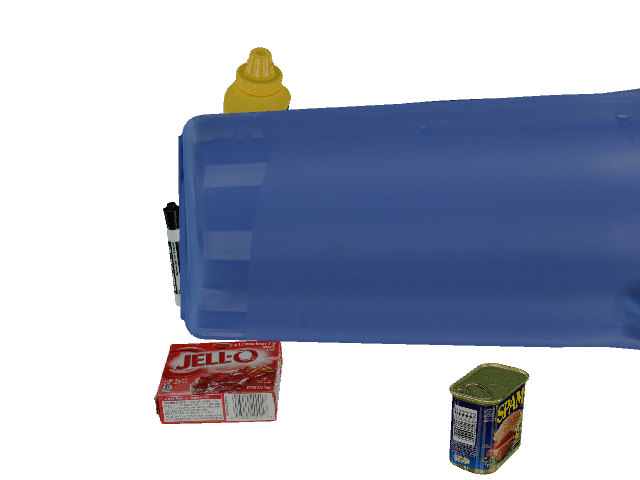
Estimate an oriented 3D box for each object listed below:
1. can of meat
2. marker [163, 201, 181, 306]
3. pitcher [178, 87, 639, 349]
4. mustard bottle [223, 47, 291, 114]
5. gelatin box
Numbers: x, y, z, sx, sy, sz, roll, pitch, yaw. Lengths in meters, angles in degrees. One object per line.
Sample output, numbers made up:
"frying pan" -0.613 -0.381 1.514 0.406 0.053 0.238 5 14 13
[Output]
"can of meat" 0.175 0.186 1.117 0.058 0.084 0.101 11 18 31
"marker" -0.158 0.015 1.178 0.020 0.121 0.020 -4 23 1
"pitcher" 0.051 -0.015 0.535 0.242 0.145 0.149 -1 -5 -8
"mustard bottle" -0.061 -0.091 0.988 0.058 0.192 0.096 17 41 12
"gelatin box" -0.075 0.106 0.809 0.089 0.030 0.073 -2 25 3
